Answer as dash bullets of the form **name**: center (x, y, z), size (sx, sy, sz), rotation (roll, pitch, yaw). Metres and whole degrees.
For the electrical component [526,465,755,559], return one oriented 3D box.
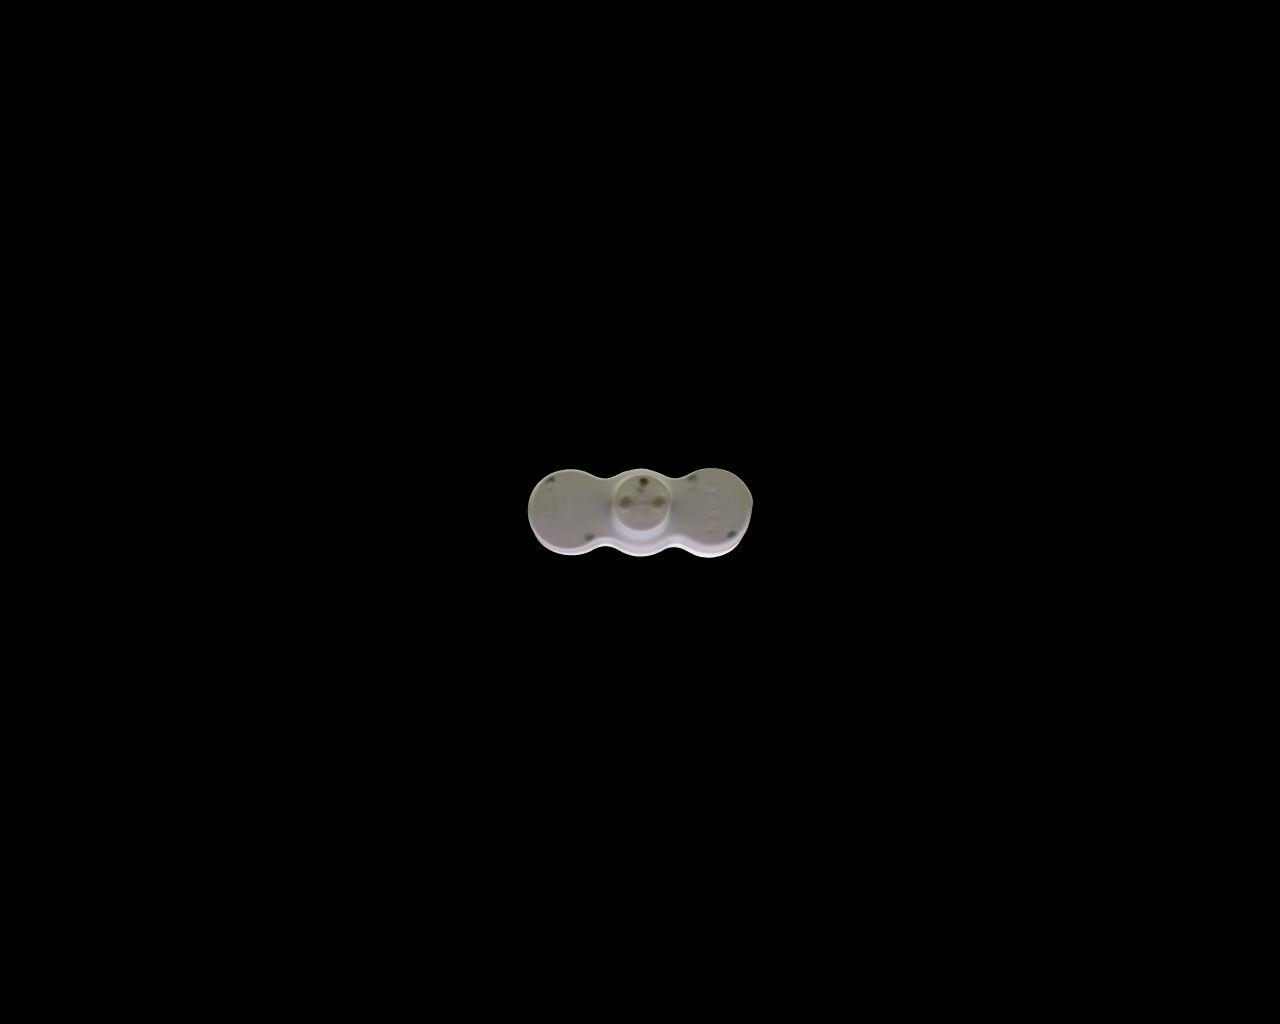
- **electrical component**: center (0.001, -0.003, 0.650), size (0.138, 0.052, 0.073), rotation (0, -11, -2)
